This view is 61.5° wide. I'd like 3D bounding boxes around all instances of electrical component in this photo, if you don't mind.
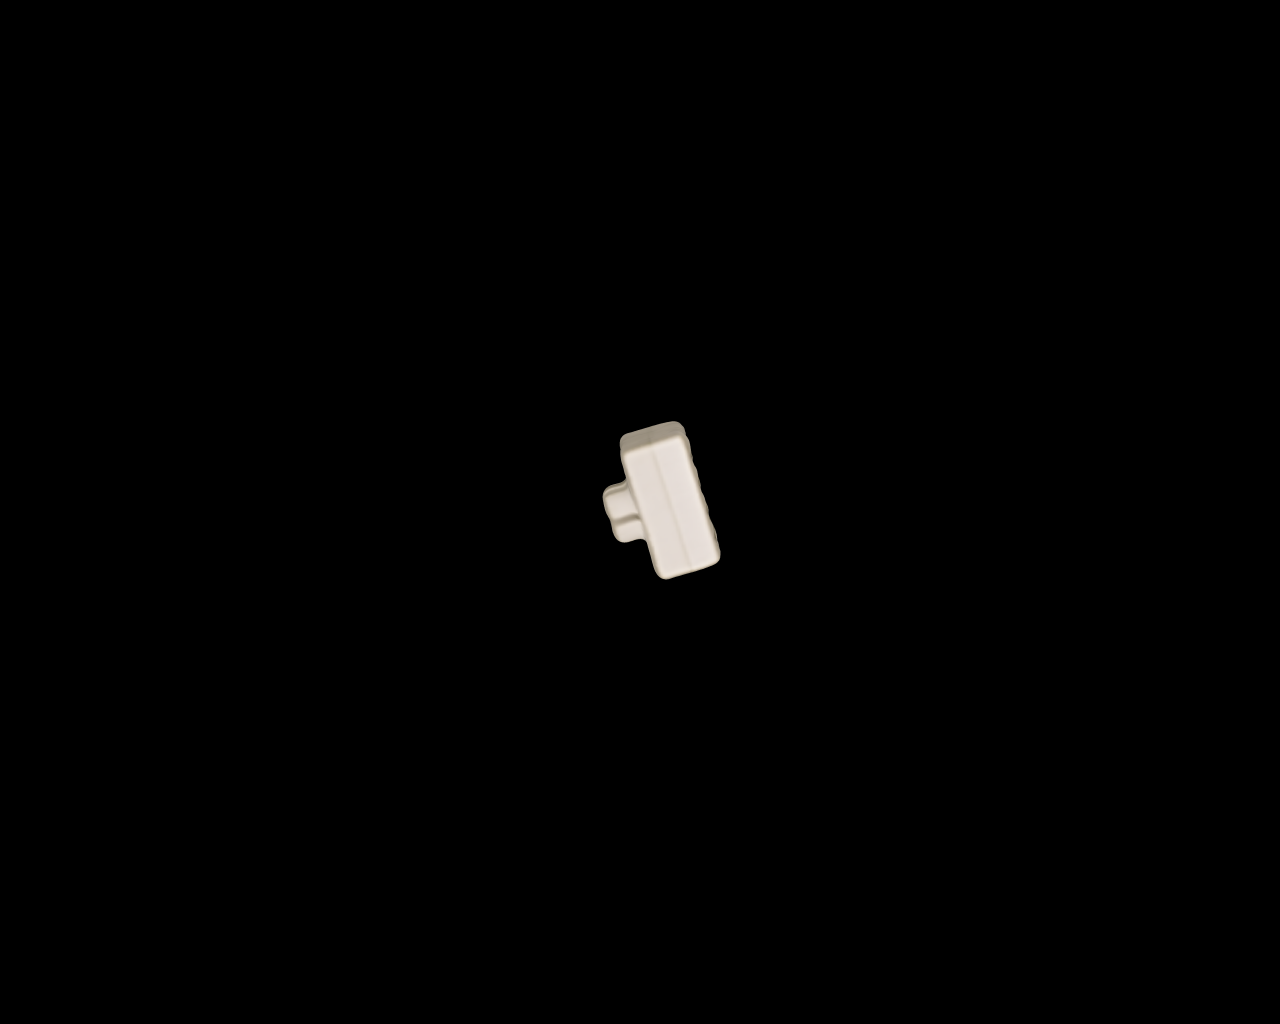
[{"bbox_3d":[0.001,-0.003,0.650,0.076,0.083,0.047,-17,16,5],"label":"electrical component"}]
